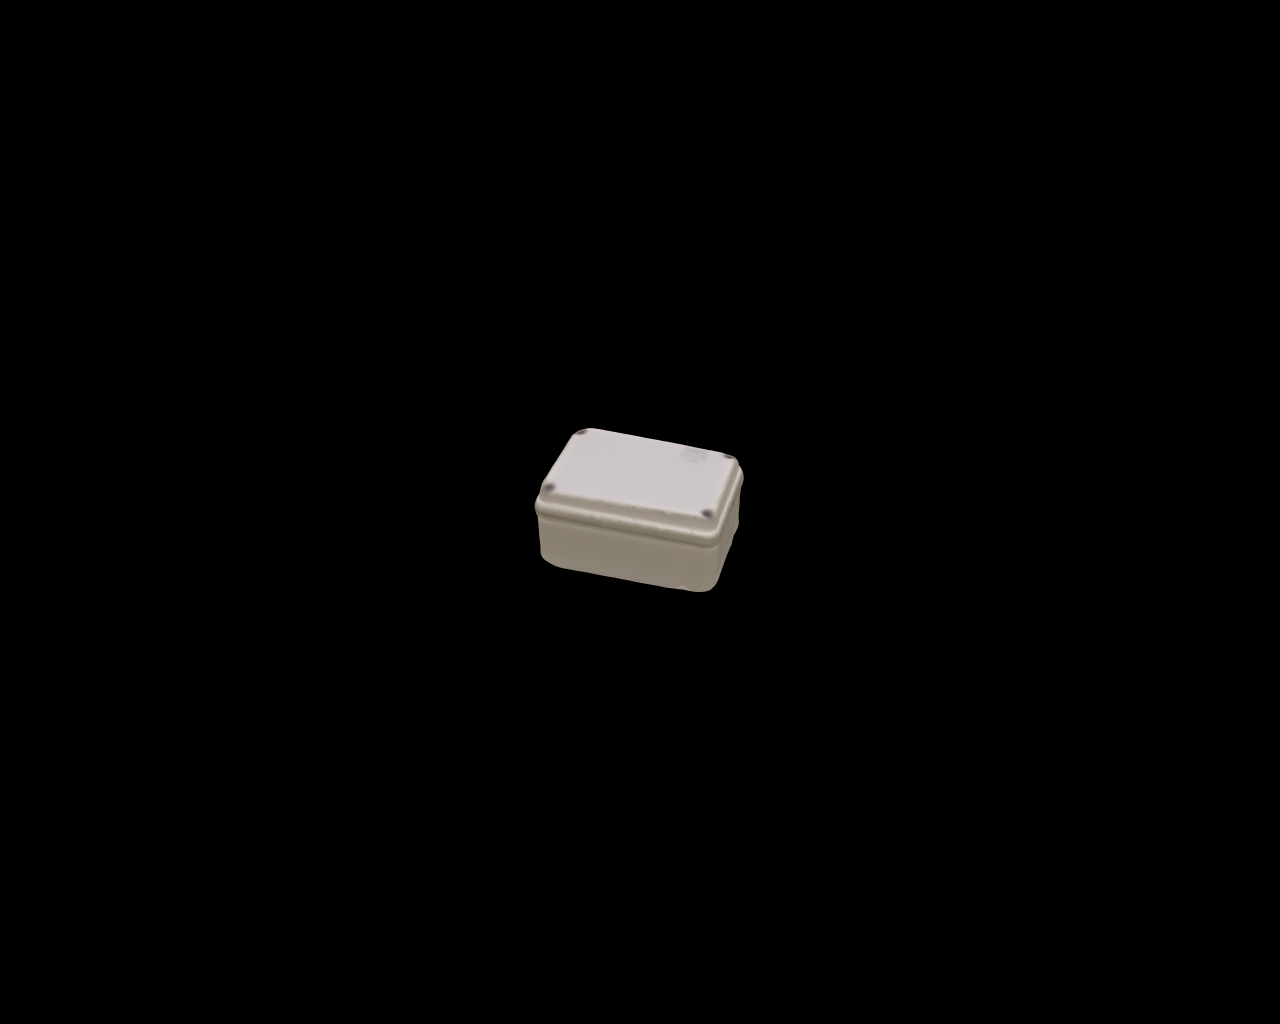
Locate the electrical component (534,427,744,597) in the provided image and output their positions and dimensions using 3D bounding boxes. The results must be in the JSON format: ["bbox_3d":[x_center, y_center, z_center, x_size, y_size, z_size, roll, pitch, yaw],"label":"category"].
[{"bbox_3d":[0.001,-0.003,0.650,0.113,0.057,0.078,11,40,13],"label":"electrical component"}]
